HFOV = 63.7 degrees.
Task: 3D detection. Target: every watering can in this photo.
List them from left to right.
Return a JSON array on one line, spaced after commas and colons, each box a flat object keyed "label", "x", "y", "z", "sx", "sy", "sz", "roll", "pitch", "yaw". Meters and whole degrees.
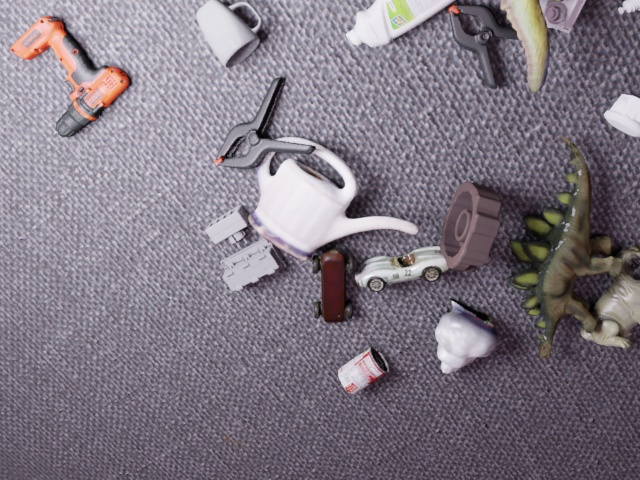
[{"label": "watering can", "x": 0.003, "y": -0.051, "z": 1.021, "sx": 0.349, "sy": 0.105, "sz": 0.222, "roll": 37, "pitch": 107, "yaw": 9}]

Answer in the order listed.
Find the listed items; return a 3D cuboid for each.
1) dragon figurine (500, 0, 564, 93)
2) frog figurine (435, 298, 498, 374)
[{"label": "dragon figurine", "x": 0.282, "y": -0.454, "z": 0.823, "sx": 0.243, "sy": 0.124, "sz": 0.404, "roll": 10, "pitch": 109, "yaw": 13}, {"label": "frog figurine", "x": 0.307, "y": 0.229, "z": 1.124, "sx": 0.136, "sy": 0.124, "sz": 0.158, "roll": 21, "pitch": 100, "yaw": -26}]
